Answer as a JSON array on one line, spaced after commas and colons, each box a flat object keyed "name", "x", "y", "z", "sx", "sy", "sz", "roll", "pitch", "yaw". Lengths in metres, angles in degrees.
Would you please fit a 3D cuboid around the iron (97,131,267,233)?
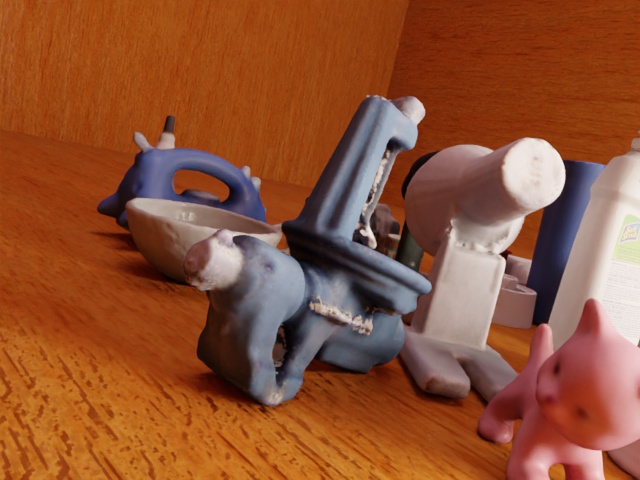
[{"name": "iron", "x": -0.158, "y": -0.057, "z": 0.791, "sx": 0.259, "sy": 0.141, "sz": 0.118, "roll": 6, "pitch": 10, "yaw": -42}]

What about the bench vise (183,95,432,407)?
[{"name": "bench vise", "x": 0.015, "y": -0.002, "z": 0.396, "sx": 0.121, "sy": 0.220, "sz": 0.208, "roll": 16, "pitch": 8, "yaw": 23}]

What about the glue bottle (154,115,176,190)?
[{"name": "glue bottle", "x": -0.242, "y": -0.104, "z": 0.872, "sx": 0.037, "sy": 0.173, "sz": 0.077, "roll": 7, "pitch": 10, "yaw": -38}]

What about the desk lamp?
[{"name": "desk lamp", "x": 0.143, "y": 0.014, "z": 0.522, "sx": 0.118, "sy": 0.213, "sz": 0.203, "roll": 12, "pitch": 8, "yaw": -6}]

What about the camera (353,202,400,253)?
[{"name": "camera", "x": 0.077, "y": -0.036, "z": 1.190, "sx": 0.142, "sy": 0.101, "sz": 0.137, "roll": 20, "pitch": 10, "yaw": 41}]

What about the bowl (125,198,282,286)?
[{"name": "bowl", "x": -0.129, "y": 0.008, "z": 0.624, "sx": 0.167, "sy": 0.075, "sz": 0.167, "roll": 13, "pitch": 8, "yaw": -2}]

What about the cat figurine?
[{"name": "cat figurine", "x": 0.152, "y": 0.091, "z": 0.343, "sx": 0.067, "sy": 0.118, "sz": 0.128, "roll": 13, "pitch": 8, "yaw": -3}]

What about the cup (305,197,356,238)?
[{"name": "cup", "x": 0.023, "y": -0.030, "z": 1.076, "sx": 0.118, "sy": 0.095, "sz": 0.091, "roll": 13, "pitch": 8, "yaw": -1}]

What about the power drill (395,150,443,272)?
[{"name": "power drill", "x": 0.150, "y": -0.028, "z": 0.852, "sx": 0.075, "sy": 0.208, "sz": 0.229, "roll": 13, "pitch": 8, "yaw": 0}]

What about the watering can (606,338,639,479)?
[{"name": "watering can", "x": 0.274, "y": 0.074, "z": 0.381, "sx": 0.101, "sy": 0.194, "sz": 0.173, "roll": 13, "pitch": 8, "yaw": -3}]

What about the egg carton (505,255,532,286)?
[{"name": "egg carton", "x": 0.369, "y": 0.073, "z": 1.018, "sx": 0.107, "sy": 0.069, "sz": 0.150, "roll": 13, "pitch": 8, "yaw": 2}]
